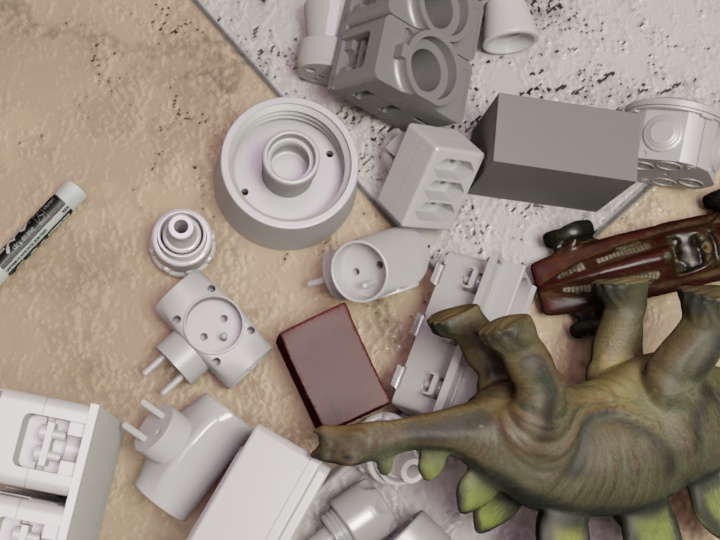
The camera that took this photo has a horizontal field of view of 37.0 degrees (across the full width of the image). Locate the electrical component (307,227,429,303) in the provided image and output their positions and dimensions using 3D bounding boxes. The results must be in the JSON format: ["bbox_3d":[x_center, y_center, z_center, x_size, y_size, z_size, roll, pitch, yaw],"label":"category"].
[{"bbox_3d":[0.000,0.000,0.770,0.079,0.077,0.044,-16,92,27],"label":"electrical component"}]

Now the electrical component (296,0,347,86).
[{"bbox_3d":[-0.024,-0.173,0.813,0.045,0.045,0.055,8,77,-6],"label":"electrical component"}]

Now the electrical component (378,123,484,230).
[{"bbox_3d":[0.042,-0.077,0.794,0.047,0.065,0.076,3,32,-36],"label":"electrical component"}]

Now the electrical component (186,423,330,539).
[{"bbox_3d":[-0.071,0.163,0.704,0.056,0.108,0.108,30,76,2],"label":"electrical component"}]

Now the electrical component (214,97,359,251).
[{"bbox_3d":[-0.052,-0.073,0.781,0.108,0.060,0.108,2,78,-8],"label":"electrical component"}]

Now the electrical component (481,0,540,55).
[{"bbox_3d":[0.114,-0.202,0.839,0.045,0.045,0.055,-5,78,-9],"label":"electrical component"}]

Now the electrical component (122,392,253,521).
[{"bbox_3d":[-0.124,0.116,0.724,0.079,0.043,0.077,42,80,-29],"label":"electrical component"}]

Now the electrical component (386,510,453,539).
[{"bbox_3d":[0.041,0.199,0.740,0.055,0.055,0.047,-41,83,-14],"label":"electrical component"}]

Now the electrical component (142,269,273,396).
[{"bbox_3d":[-0.116,0.054,0.753,0.079,0.044,0.077,-43,87,-14],"label":"electrical component"}]

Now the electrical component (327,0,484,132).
[{"bbox_3d":[0.043,-0.189,0.798,0.089,0.062,0.150,22,73,-37],"label":"electrical component"}]

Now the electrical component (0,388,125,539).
[{"bbox_3d":[-0.192,0.135,0.653,0.060,0.186,0.105,12,77,-5],"label":"electrical component"}]

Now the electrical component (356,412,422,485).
[{"bbox_3d":[0.024,0.129,0.745,0.048,0.062,0.048,-4,102,-21],"label":"electrical component"}]

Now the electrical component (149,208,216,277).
[{"bbox_3d":[-0.126,-0.023,0.759,0.048,0.062,0.048,2,78,-8],"label":"electrical component"}]

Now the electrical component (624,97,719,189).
[{"bbox_3d":[0.237,-0.096,0.816,0.080,0.080,0.051,14,81,-5],"label":"electrical component"}]

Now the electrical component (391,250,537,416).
[{"bbox_3d":[0.073,0.052,0.767,0.063,0.078,0.121,15,75,25],"label":"electrical component"}]

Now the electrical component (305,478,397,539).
[{"bbox_3d":[-0.009,0.177,0.743,0.062,0.043,0.043,-33,84,-12],"label":"electrical component"}]
